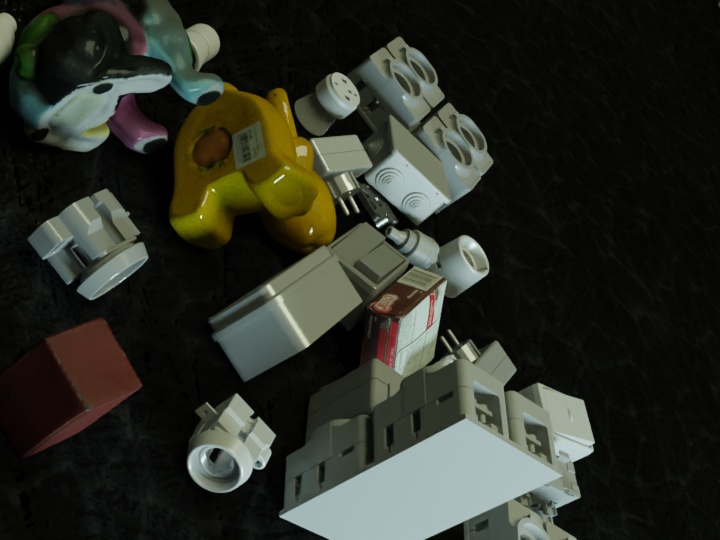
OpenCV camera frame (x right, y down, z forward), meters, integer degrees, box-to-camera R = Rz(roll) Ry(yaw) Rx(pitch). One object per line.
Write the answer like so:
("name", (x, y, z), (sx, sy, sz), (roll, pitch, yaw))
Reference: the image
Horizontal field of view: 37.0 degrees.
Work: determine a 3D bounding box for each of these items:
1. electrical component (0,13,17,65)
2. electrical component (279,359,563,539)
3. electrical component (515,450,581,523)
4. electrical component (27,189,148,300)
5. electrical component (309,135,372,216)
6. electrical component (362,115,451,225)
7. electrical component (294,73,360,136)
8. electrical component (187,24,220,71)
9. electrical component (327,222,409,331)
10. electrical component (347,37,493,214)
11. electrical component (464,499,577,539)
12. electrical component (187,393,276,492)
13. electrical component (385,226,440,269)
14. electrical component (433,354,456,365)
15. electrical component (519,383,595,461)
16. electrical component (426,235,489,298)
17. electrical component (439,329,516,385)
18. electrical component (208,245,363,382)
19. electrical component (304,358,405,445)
("electrical component", (-0.278, -0.172, 0.798), (0.043, 0.043, 0.062), (47, 32, -15))
("electrical component", (0.042, 0.144, 0.808), (0.105, 0.186, 0.060), (33, 39, -32))
("electrical component", (0.150, 0.195, 1.022), (0.121, 0.063, 0.078), (27, 42, -38))
("electrical component", (-0.189, -0.016, 0.766), (0.057, 0.058, 0.078), (53, 32, -1))
("electrical component", (-0.024, -0.087, 1.056), (0.083, 0.047, 0.075), (-16, 76, -57))
("electrical component", (0.047, -0.105, 1.149), (0.100, 0.048, 0.099), (40, 23, -24))
("electrical component", (-0.034, -0.171, 1.108), (0.045, 0.055, 0.045), (33, 39, -32))
("electrical component", (-0.156, -0.203, 0.990), (0.044, 0.044, 0.065), (50, 28, -11))
("electrical component", (0.000, 0.000, 0.981), (0.062, 0.061, 0.096), (39, 31, 8))
("electrical component", (0.070, -0.171, 1.242), (0.186, 0.060, 0.105), (52, 32, -7))
("electrical component", (0.149, 0.303, 0.928), (0.105, 0.060, 0.186), (36, 38, -30))
("electrical component", (-0.096, 0.127, 0.774), (0.066, 0.048, 0.055), (49, 25, -11))
("electrical component", (0.051, -0.027, 1.114), (0.061, 0.035, 0.035), (30, 40, -32))
("electrical component", (0.070, 0.126, 0.985), (0.061, 0.061, 0.096), (55, 24, -3))
("electrical component", (0.191, 0.159, 1.110), (0.096, 0.061, 0.061), (25, 43, -39))
("electrical component", (0.105, -0.005, 1.154), (0.055, 0.047, 0.055), (33, 39, -32))
("electrical component", (0.105, 0.094, 1.066), (0.075, 0.047, 0.083), (56, 32, -1))
("electrical component", (-0.060, 0.033, 0.873), (0.057, 0.078, 0.113), (58, 32, -3))
("electrical component", (0.009, 0.116, 0.874), (0.062, 0.096, 0.061), (36, 37, -29))
